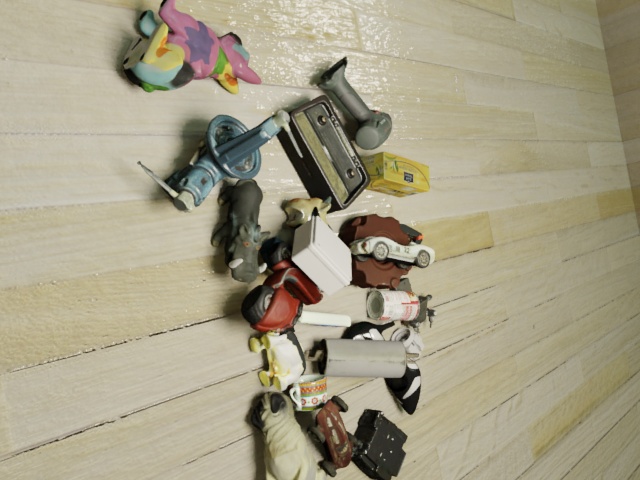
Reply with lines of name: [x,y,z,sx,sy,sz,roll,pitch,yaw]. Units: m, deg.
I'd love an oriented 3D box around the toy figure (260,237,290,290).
toy figure: [-0.054,0.061,1.050,0.154,0.064,0.058,51,40,-22]

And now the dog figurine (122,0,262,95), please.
dog figurine: [-0.213,-0.307,0.946,0.219,0.109,0.191,28,64,-39]

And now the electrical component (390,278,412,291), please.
electrical component: [0.197,0.118,1.296,0.063,0.021,0.094,-24,99,-42]

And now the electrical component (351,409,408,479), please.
electrical component: [0.129,0.445,1.151,0.134,0.058,0.115,47,57,-25]

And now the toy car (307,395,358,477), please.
toy car: [0.030,0.379,1.030,0.089,0.053,0.201,-41,139,-30]

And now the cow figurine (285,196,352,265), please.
cow figurine: [-0.002,-0.003,1.096,0.127,0.086,0.194,-47,111,-31]

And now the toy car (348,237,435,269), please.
toy car: [0.153,0.026,1.131,0.201,0.074,0.056,11,80,-31]

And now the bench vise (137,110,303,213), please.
bench vise: [-0.152,-0.142,0.893,0.128,0.241,0.224,58,35,-14]

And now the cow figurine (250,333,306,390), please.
cow figurine: [-0.076,0.185,1.003,0.098,0.068,0.167,-17,94,-42]

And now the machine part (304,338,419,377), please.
machine part: [0.085,0.240,1.090,0.243,0.079,0.079,3,79,-14]

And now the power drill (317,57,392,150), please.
power drill: [0.087,-0.306,1.222,0.207,0.086,0.232,55,27,-21]

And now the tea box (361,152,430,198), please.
tea box: [0.172,-0.152,1.272,0.169,0.098,0.068,10,76,-43]

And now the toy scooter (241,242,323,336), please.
toy scooter: [-0.056,0.102,0.962,0.135,0.075,0.184,42,47,-23]

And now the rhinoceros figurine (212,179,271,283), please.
rhinoceros figurine: [-0.134,-0.016,0.960,0.073,0.112,0.190,20,61,-41]

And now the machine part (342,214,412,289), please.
machine part: [0.127,0.026,1.191,0.179,0.056,0.179,6,80,-33]

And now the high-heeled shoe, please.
high-heeled shoe: [0.137,0.290,1.178,0.145,0.086,0.248,-18,94,-35]

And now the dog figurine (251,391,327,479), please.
dog figurine: [-0.051,0.380,0.983,0.172,0.121,0.190,62,19,-60]

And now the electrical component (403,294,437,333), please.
electrical component: [0.245,0.180,1.302,0.102,0.045,0.078,-11,115,-47]

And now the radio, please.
radio: [0.009,-0.182,1.143,0.131,0.073,0.229,-43,111,-39]
